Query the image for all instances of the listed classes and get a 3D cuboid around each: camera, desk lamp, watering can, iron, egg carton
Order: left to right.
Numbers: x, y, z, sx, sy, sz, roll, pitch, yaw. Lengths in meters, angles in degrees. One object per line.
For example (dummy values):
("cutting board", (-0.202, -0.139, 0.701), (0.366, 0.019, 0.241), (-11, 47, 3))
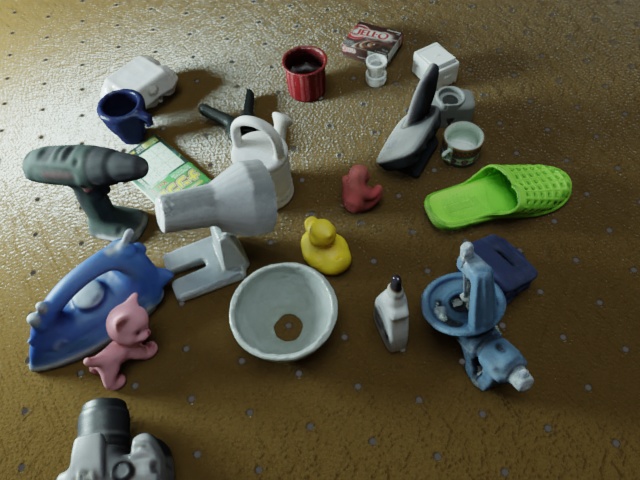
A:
("iron", (-0.364, 0.091, 0.891), (0.118, 0.141, 0.259), (38, 66, 24))
("camera", (-0.284, 0.285, 0.785), (0.143, 0.101, 0.136), (-10, 57, -4))
("egg carton", (-0.378, -0.321, 1.203), (0.107, 0.069, 0.150), (34, 64, 22))
("desk lamp", (-0.165, -0.018, 0.910), (0.203, 0.214, 0.117), (-22, 58, -11))
("watering can", (-0.103, -0.150, 1.005), (0.101, 0.194, 0.173), (2, 57, 4))

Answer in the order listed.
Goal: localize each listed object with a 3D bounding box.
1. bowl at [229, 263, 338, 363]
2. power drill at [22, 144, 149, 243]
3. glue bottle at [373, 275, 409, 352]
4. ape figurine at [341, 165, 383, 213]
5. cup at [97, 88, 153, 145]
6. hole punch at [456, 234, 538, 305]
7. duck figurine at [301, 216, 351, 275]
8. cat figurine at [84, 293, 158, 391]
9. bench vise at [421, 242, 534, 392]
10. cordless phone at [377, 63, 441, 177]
("bowl", (-0.054, 0.123, 0.896), (0.167, 0.075, 0.167), (-1, 57, 2))
("power drill", (-0.368, -0.083, 0.965), (0.229, 0.208, 0.075), (10, 58, 9))
("glue bottle", (0.108, 0.100, 0.844), (0.037, 0.173, 0.078), (-17, 57, -8))
("ape figurine", (0.070, -0.098, 1.023), (0.077, 0.092, 0.076), (38, 66, 24))
("cup", (-0.369, -0.232, 1.130), (0.117, 0.095, 0.092), (22, 61, 16))
("hole punch", (0.286, 0.041, 0.923), (0.101, 0.091, 0.108), (-34, 61, -18))
("duck figurine", (0.009, 0.003, 0.964), (0.078, 0.086, 0.104), (-34, 61, -18))
("cat figurine", (-0.302, 0.149, 0.865), (0.067, 0.118, 0.128), (32, 64, 21))
("bench vise", (0.235, 0.103, 0.808), (0.207, 0.220, 0.122), (36, 66, 23))
("cordless phone", (0.168, -0.219, 1.042), (0.094, 0.185, 0.148), (20, 60, 15))
